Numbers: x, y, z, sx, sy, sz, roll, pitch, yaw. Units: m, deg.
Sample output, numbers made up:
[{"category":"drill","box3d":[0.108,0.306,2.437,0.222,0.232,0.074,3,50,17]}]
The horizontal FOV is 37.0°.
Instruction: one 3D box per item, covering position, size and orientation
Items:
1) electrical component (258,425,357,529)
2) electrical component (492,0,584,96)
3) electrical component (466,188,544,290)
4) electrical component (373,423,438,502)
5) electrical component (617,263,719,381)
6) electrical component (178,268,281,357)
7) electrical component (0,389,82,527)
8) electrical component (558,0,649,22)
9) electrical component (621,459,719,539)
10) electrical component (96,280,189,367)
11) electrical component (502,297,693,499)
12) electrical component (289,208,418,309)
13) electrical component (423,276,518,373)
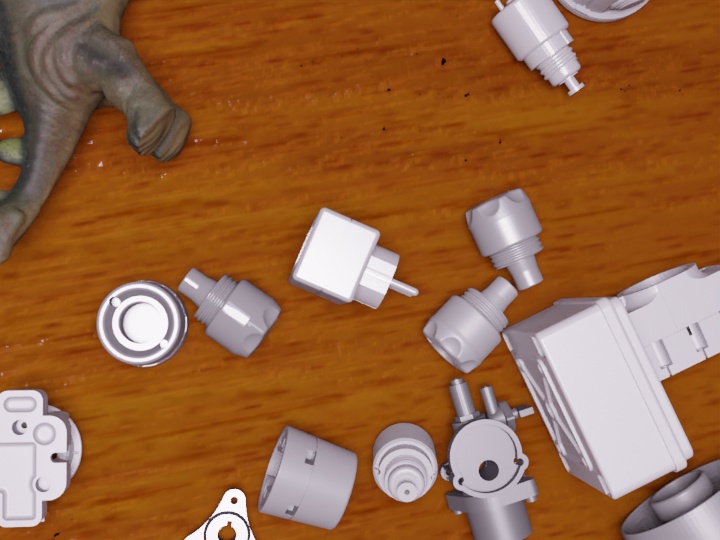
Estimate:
[{"category":"electrical component","box3d":[-0.032,0.130,0.669,0.047,0.055,0.055,20,85,-8]},{"category":"electrical component","box3d":[0.121,-0.150,0.708,0.040,0.040,0.078,-36,91,-7]},{"category":"electrical component","box3d":[0.098,-0.018,0.697,0.043,0.043,0.062,-25,91,-7]},{"category":"electrical component","box3d":[0.028,0.123,0.666,0.040,0.078,0.040,0,100,1]},{"category":"electrical component","box3d":[0.204,0.032,0.702,0.089,0.050,0.055,-24,90,-7]},{"category":"electrical component","box3d":[-0.084,0.023,0.674,0.062,0.043,0.043,35,84,-2]},{"category":"electrical component","box3d":[-0.200,0.111,0.649,0.058,0.057,0.078,0,87,-6]},{"category":"electrical component","box3d":[0.166,-0.209,0.711,0.080,0.051,0.080,0,87,-6]},{"category":"electrical component","box3d":[0.216,0.163,0.675,0.099,0.099,0.064,-32,85,-7]},{"category":"electrical component","box3d":[-0.135,0.033,0.665,0.055,0.047,0.055,0,87,-6]},{"category":"electrical component","box3d":[0.142,0.075,0.664,0.056,0.109,0.108,-25,90,-4]},{"category":"electrical component","box3d":[0.000,0.000,0.673,0.077,0.066,0.047,23,85,-4]},{"category":"electrical component","box3d":[0.074,0.032,0.691,0.043,0.043,0.062,45,82,-2]}]
